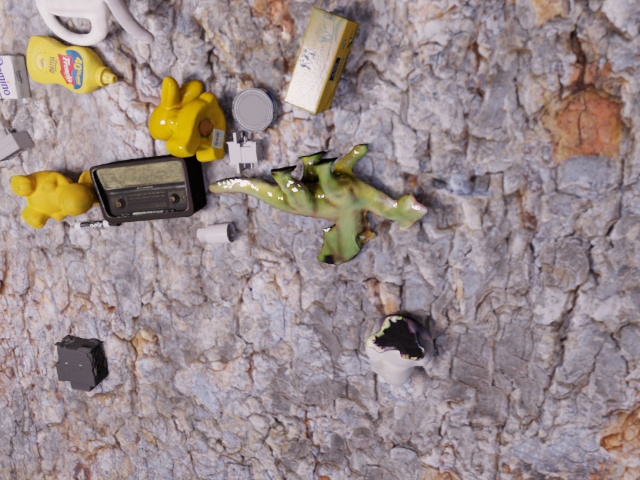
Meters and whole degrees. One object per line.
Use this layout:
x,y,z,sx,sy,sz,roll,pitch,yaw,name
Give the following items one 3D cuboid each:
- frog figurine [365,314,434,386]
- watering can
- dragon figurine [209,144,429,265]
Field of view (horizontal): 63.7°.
0.164,0.230,1.062,0.137,0.126,0.156,-4,143,8,frog figurine
-0.435,-0.480,0.968,0.349,0.105,0.220,18,120,30,watering can
0.003,-0.051,1.008,0.409,0.124,0.239,-10,112,19,dragon figurine
